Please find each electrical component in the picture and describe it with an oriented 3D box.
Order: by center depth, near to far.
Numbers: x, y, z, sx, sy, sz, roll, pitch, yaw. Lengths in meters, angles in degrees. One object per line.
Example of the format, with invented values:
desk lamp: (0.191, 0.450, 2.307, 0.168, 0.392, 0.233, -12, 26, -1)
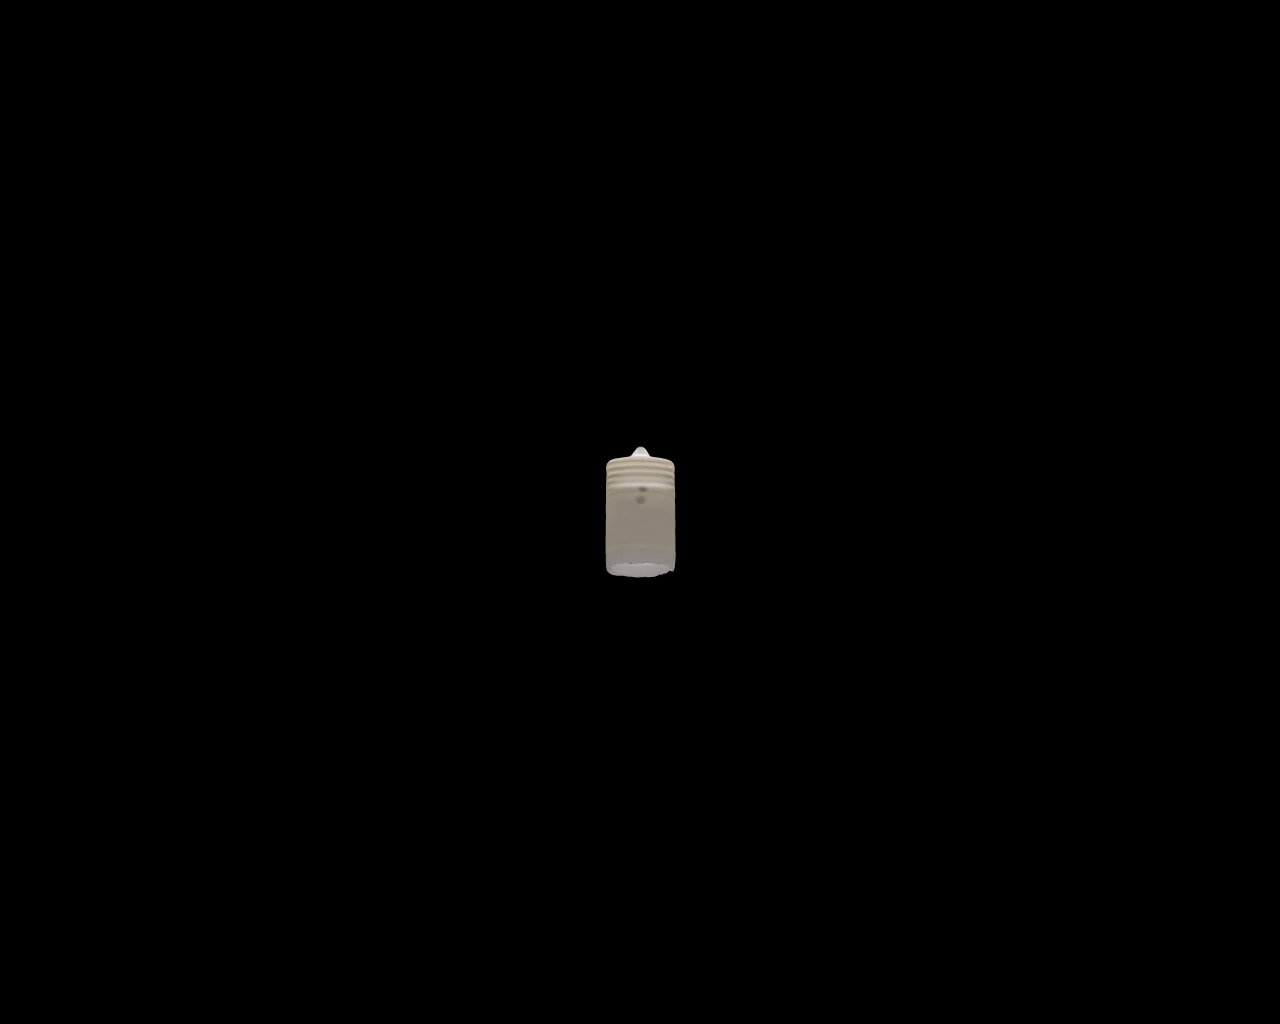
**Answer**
electrical component: (0.001, -0.003, 0.650, 0.043, 0.081, 0.043, 0, -15, 0)
